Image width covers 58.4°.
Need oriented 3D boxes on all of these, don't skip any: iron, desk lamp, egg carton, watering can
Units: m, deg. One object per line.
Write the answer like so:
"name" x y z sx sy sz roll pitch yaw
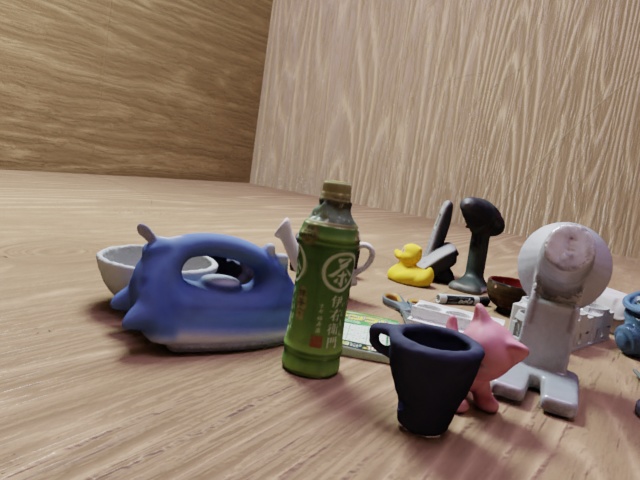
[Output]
"iron" -0.118 0.056 0.720 0.259 0.141 0.118 3 10 -31
"desk lamp" 0.297 0.082 0.720 0.117 0.213 0.204 12 9 22
"egg carton" 0.561 0.135 1.121 0.107 0.069 0.150 5 9 -22
"watering can" 0.009 0.004 1.014 0.173 0.194 0.100 5 9 -22

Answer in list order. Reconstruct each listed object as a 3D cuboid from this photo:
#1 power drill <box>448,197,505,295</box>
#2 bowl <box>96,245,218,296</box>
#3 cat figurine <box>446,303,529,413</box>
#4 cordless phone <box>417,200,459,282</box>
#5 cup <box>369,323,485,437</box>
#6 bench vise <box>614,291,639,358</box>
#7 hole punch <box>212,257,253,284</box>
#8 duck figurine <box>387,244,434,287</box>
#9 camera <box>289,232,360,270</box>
"power drill" 0.346 0.010 1.266 0.075 0.208 0.230 14 10 30
"bowl" -0.231 0.059 0.811 0.167 0.075 0.167 8 8 -1
"cat figurine" 0.170 0.124 0.635 0.067 0.118 0.127 6 9 -16
"cordless phone" 0.283 -0.001 1.351 0.094 0.185 0.147 9 9 0
"cup" 0.094 0.135 0.562 0.117 0.095 0.092 14 10 31
"bench vise" 0.595 0.089 0.952 0.208 0.220 0.121 3 10 -32
"hole punch" -0.159 0.038 0.966 0.108 0.091 0.101 13 10 29
"duck figurine" 0.202 0.052 1.255 0.104 0.086 0.078 14 10 34
"camera" 0.005 0.025 1.187 0.143 0.101 0.137 10 9 11
